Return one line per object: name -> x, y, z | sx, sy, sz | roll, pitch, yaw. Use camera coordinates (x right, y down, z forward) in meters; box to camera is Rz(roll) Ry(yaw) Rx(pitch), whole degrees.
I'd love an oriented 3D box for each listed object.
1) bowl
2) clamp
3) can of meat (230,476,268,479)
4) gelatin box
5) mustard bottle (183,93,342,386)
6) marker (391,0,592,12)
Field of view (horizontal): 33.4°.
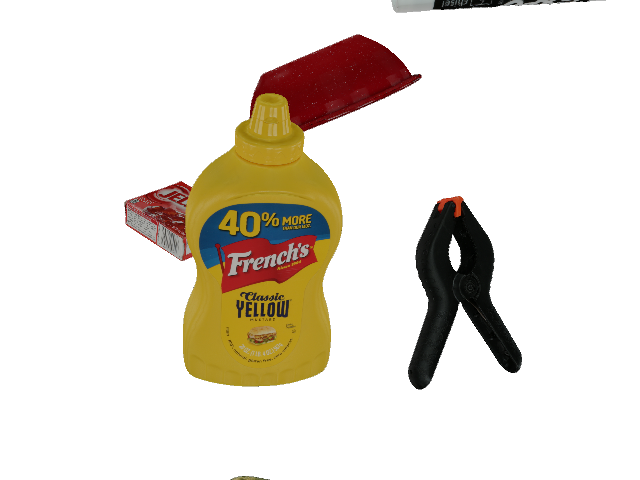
bowl -> 0.001, -0.133, 0.910 | 0.162, 0.055, 0.162 | -22, 9, 3
clamp -> 0.116, 0.050, 0.949 | 0.120, 0.171, 0.039 | -15, 1, -36
can of meat -> -0.029, 0.236, 0.814 | 0.102, 0.084, 0.057 | 8, 14, 9
gelatin box -> -0.134, -0.021, 1.032 | 0.089, 0.030, 0.073 | 30, 37, 33
mustard bottle -> -0.036, 0.000, 0.661 | 0.096, 0.192, 0.058 | 1, 31, -8
marker -> 0.089, -0.104, 0.429 | 0.121, 0.020, 0.020 | -4, 0, -4
